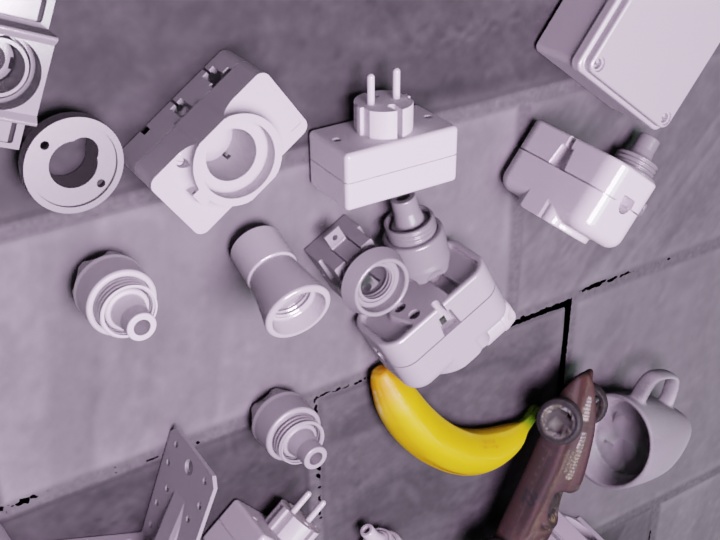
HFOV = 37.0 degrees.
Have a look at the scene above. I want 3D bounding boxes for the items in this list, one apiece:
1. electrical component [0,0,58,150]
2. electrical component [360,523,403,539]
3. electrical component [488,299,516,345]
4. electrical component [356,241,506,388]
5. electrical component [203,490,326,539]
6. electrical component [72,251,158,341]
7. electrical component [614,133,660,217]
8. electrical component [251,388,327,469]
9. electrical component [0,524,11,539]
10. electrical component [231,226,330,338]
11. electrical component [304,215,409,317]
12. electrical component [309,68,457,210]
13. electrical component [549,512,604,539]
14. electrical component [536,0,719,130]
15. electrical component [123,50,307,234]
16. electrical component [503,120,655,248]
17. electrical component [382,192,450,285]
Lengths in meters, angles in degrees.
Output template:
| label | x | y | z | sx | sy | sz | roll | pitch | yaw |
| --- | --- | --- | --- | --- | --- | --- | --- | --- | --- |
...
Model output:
| label | x | y | z | sx | sy | sz | roll | pitch | yaw |
| --- | --- | --- | --- | --- | --- | --- | --- | --- | --- |
| electrical component | -0.212 | -0.106 | 0.493 | 0.121 | 0.063 | 0.078 | 6 | 111 | -38 |
| electrical component | 0.018 | 0.224 | 0.866 | 0.035 | 0.035 | 0.061 | -41 | 129 | -9 |
| electrical component | 0.086 | 0.044 | 0.811 | 0.061 | 0.035 | 0.035 | -42 | 132 | -5 |
| electrical component | 0.053 | 0.034 | 0.766 | 0.095 | 0.054 | 0.059 | -41 | 129 | -9 |
| electrical component | -0.056 | 0.194 | 0.787 | 0.075 | 0.047 | 0.083 | -50 | 132 | -2 |
| electrical component | -0.137 | 0.019 | 0.618 | 0.043 | 0.062 | 0.043 | -17 | 124 | -27 |
| electrical component | 0.207 | -0.074 | 0.823 | 0.048 | 0.048 | 0.062 | 31 | 89 | -42 |
| electrical component | -0.046 | 0.112 | 0.737 | 0.043 | 0.062 | 0.043 | -17 | 124 | -27 |
| electrical component | -0.234 | 0.183 | 0.654 | 0.055 | 0.047 | 0.055 | -17 | 124 | -27 |
| electrical component | -0.053 | 0.004 | 0.668 | 0.044 | 0.065 | 0.044 | -24 | 145 | -18 |
| electrical component | 0.000 | 0.000 | 0.709 | 0.048 | 0.055 | 0.066 | -42 | 132 | -9 |
| electrical component | 0.015 | -0.089 | 0.675 | 0.083 | 0.047 | 0.075 | -18 | 124 | -27 |
| electrical component | 0.211 | 0.283 | 0.978 | 0.079 | 0.121 | 0.063 | 26 | 102 | -42 |
| electrical component | 0.195 | -0.171 | 0.750 | 0.109 | 0.056 | 0.108 | 24 | 100 | -42 |
| electrical component | -0.081 | -0.072 | 0.610 | 0.089 | 0.056 | 0.050 | -46 | 132 | -5 |
| electrical component | 0.150 | -0.058 | 0.756 | 0.054 | 0.095 | 0.059 | 24 | 100 | -41 |
| electrical component | 0.036 | -0.025 | 0.729 | 0.043 | 0.043 | 0.062 | -31 | 128 | -18 |
